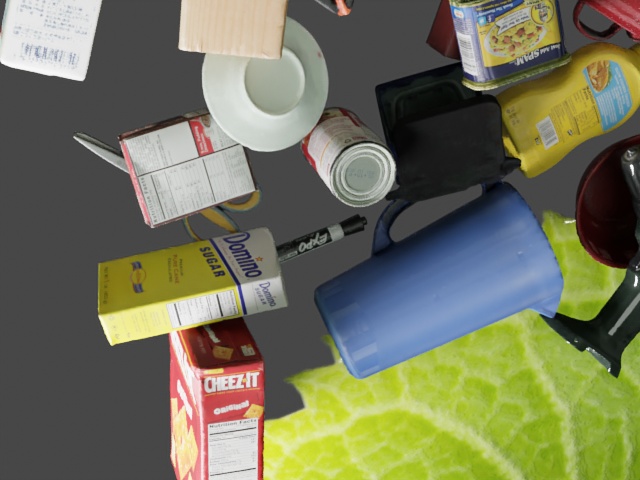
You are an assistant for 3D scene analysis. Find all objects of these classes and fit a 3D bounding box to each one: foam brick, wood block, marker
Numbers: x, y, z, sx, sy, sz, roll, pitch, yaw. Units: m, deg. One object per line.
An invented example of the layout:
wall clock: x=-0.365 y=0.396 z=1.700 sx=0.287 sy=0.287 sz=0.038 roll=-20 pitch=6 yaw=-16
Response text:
foam brick: x=0.154 y=-0.202 z=1.046 sx=0.078 sy=0.053 sz=0.051 roll=10 pitch=111 yaw=-20
wood block: x=-0.065 y=-0.267 z=0.893 sx=0.090 sy=0.090 sz=0.206 roll=5 pitch=122 yaw=-7
marker: x=-0.007 y=0.001 z=1.112 sx=0.121 sy=0.020 sz=0.020 roll=-22 pitch=119 yaw=-7

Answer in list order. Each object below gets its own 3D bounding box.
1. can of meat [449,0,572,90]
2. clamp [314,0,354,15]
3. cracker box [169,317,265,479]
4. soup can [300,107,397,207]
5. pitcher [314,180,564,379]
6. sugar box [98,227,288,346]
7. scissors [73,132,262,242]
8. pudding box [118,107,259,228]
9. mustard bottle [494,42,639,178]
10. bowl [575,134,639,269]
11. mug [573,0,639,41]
can of meat: x=0.175 y=-0.196 z=0.991 sx=0.102 sy=0.057 sz=0.084 roll=-20 pitch=114 yaw=-9
clamp: x=-0.005 y=-0.305 z=0.954 sx=0.164 sy=0.036 sz=0.210 roll=-28 pitch=118 yaw=3
cracker box: x=-0.109 y=0.174 z=1.080 sx=0.072 sy=0.164 sz=0.214 roll=-7 pitch=117 yaw=-17
soup can: x=0.027 y=-0.081 z=1.035 sx=0.068 sy=0.102 sz=0.068 roll=-7 pitch=117 yaw=-15
pitcher: x=0.116 y=0.038 z=1.117 sx=0.243 sy=0.149 sz=0.145 roll=-26 pitch=135 yaw=-1
sugar box: x=-0.125 y=0.042 z=1.039 sx=0.176 sy=0.093 sz=0.048 roll=-15 pitch=124 yaw=-2
scissors: x=-0.136 y=-0.065 z=1.042 sx=0.096 sy=0.016 sz=0.201 roll=-41 pitch=120 yaw=4
pudding box: x=-0.124 y=-0.072 z=1.014 sx=0.113 sy=0.039 sz=0.090 roll=-19 pitch=106 yaw=-13
mustard bottle: x=0.275 y=-0.150 z=1.105 sx=0.191 sy=0.058 sz=0.096 roll=-30 pitch=120 yaw=-1
bowl: x=0.342 y=-0.052 z=1.175 sx=0.162 sy=0.055 sz=0.162 roll=-7 pitch=117 yaw=-14
mug: x=0.299 y=-0.248 z=1.055 sx=0.081 sy=0.093 sz=0.117 roll=25 pitch=130 yaw=-21
